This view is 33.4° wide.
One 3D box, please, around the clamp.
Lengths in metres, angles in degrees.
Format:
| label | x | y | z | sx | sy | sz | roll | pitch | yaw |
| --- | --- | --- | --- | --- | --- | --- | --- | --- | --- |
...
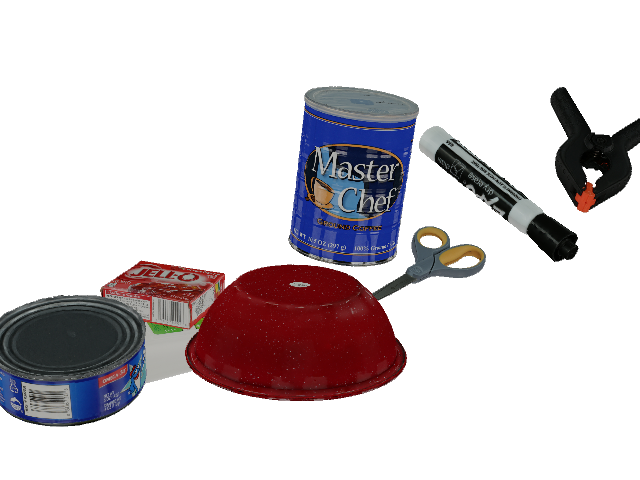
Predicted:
| label | x | y | z | sx | sy | sz | roll | pitch | yaw |
| --- | --- | --- | --- | --- | --- | --- | --- | --- | --- |
| clamp | 0.286 | -0.102 | 1.142 | 0.120 | 0.039 | 0.171 | 18 | 47 | 19 |

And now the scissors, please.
| label | x | y | z | sx | sy | sz | roll | pitch | yaw |
| --- | --- | --- | --- | --- | --- | --- | --- | --- | --- |
| scissors | 0.100 | 0.025 | 1.206 | 0.201 | 0.016 | 0.096 | -11 | 41 | -34 |

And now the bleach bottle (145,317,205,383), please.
| label | x | y | z | sx | sy | sz | roll | pitch | yaw |
| --- | --- | --- | --- | --- | --- | --- | --- | --- | --- |
| bleach bottle | -0.106 | 0.093 | 1.228 | 0.250 | 0.068 | 0.103 | -12 | 34 | -23 |

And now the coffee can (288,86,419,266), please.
| label | x | y | z | sx | sy | sz | roll | pitch | yaw |
| --- | --- | --- | --- | --- | --- | --- | --- | --- | --- |
| coffee can | 0.029 | -0.060 | 0.972 | 0.103 | 0.140 | 0.103 | 6 | 20 | -2 |

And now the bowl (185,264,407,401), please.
| label | x | y | z | sx | sy | sz | roll | pitch | yaw |
| --- | --- | --- | --- | --- | --- | --- | --- | --- | --- |
| bowl | -0.016 | 0.057 | 0.768 | 0.162 | 0.055 | 0.162 | 2 | 17 | -1 |

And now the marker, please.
| label | x | y | z | sx | sy | sz | roll | pitch | yaw |
| --- | --- | --- | --- | --- | --- | --- | --- | --- | --- |
| marker | 0.101 | -0.027 | 0.612 | 0.020 | 0.020 | 0.121 | 0 | 35 | -45 |

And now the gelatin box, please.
| label | x | y | z | sx | sy | sz | roll | pitch | yaw |
| --- | --- | --- | --- | --- | --- | --- | --- | --- | --- |
| gelatin box | -0.141 | 0.047 | 0.959 | 0.089 | 0.030 | 0.073 | 9 | 21 | 19 |

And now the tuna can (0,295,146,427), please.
| label | x | y | z | sx | sy | sz | roll | pitch | yaw |
| --- | --- | --- | --- | --- | --- | --- | --- | --- | --- |
| tuna can | -0.139 | 0.065 | 0.589 | 0.086 | 0.034 | 0.086 | 1 | 27 | -1 |
